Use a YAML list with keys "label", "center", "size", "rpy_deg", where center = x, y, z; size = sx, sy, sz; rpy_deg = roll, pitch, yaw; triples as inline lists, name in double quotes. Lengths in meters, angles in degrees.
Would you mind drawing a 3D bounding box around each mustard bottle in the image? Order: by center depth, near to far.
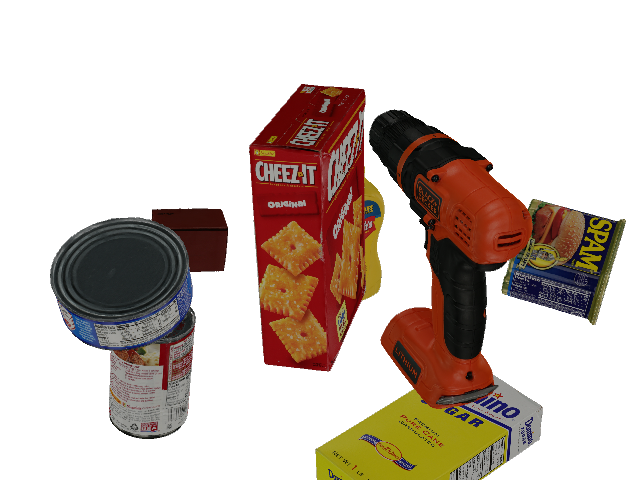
- label: "mustard bottle"
  center: [0.029, -0.019, 1.265]
  size: [0.096, 0.192, 0.058]
  rpy_deg: [-9, 29, -21]

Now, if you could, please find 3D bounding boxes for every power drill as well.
- label: "power drill"
  center: [0.082, 0.013, 0.783]
  size: [0.057, 0.188, 0.185]
  rpy_deg: [-12, 33, -18]

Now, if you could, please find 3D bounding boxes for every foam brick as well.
- label: "foam brick"
  center: [-0.140, -0.001, 1.130]
  size: [0.078, 0.051, 0.053]
  rpy_deg: [-1, 25, -11]

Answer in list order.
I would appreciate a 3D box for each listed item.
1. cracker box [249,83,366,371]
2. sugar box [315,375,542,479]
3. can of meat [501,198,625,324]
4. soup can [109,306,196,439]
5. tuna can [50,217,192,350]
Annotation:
- label: "cracker box"
  center: [-0.004, -0.015, 0.972]
  size: [0.072, 0.214, 0.164]
  rpy_deg: [6, 28, 13]
- label: "sugar box"
  center: [0.092, 0.168, 0.884]
  size: [0.175, 0.048, 0.093]
  rpy_deg: [-28, 41, -31]
- label: "can of meat"
  center: [0.212, 0.015, 0.932]
  size: [0.084, 0.057, 0.102]
  rpy_deg: [16, 46, 16]
- label: "soup can"
  center: [-0.139, 0.104, 0.879]
  size: [0.068, 0.102, 0.068]
  rpy_deg: [6, 30, -4]
- label: "tuna can"
  center: [-0.124, 0.027, 0.671]
  size: [0.086, 0.086, 0.034]
  rpy_deg: [0, -43, 2]
